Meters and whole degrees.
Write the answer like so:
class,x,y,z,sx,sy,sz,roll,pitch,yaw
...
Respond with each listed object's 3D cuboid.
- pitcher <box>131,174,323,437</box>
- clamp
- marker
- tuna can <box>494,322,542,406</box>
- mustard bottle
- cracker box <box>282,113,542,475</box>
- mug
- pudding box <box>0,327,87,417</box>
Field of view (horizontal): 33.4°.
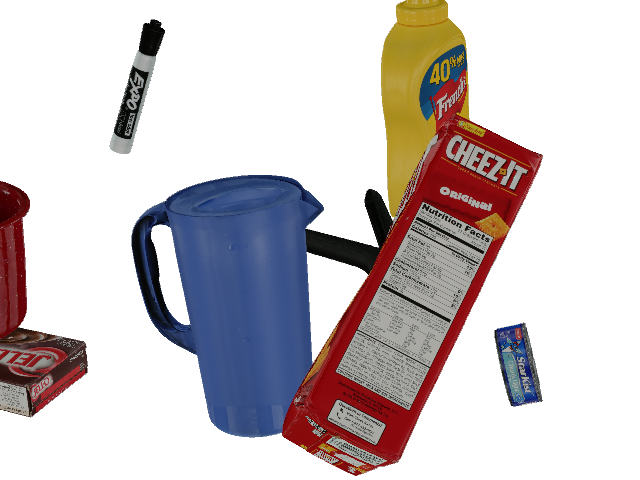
class,x,y,z,sx,sy,sz,roll,pitch,yaw
pitcher,-0.081,0.064,1.045,0.144,0.243,0.149,-20,23,-36
clamp,0.069,0.021,1.237,0.164,0.036,0.210,-20,50,-38
marker,-0.156,-0.130,0.908,0.020,0.121,0.020,17,26,-9
tuna can,0.210,0.132,1.134,0.034,0.086,0.086,-13,-3,11
mustard bottle,0.087,-0.118,0.868,0.058,0.191,0.096,12,31,35
cracker box,0.054,0.043,0.707,0.072,0.213,0.164,27,-16,2
mug,-0.236,0.018,0.660,0.117,0.081,0.093,-17,32,-37
pudding box,-0.287,0.117,0.985,0.114,0.039,0.089,7,22,21
